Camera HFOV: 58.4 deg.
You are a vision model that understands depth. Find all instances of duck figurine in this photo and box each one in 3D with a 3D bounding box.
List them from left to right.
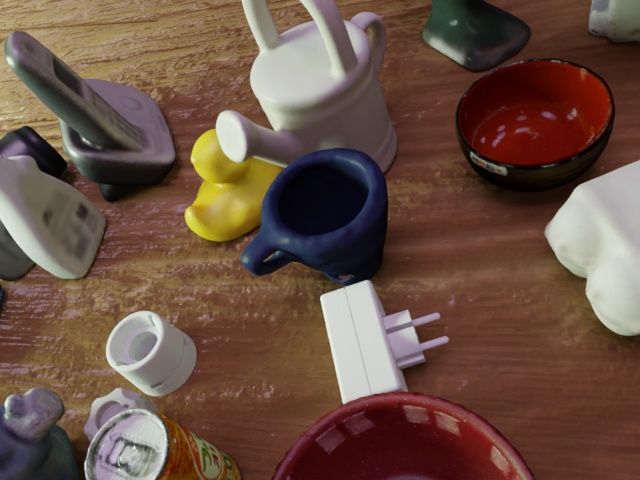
[{"bbox_3d":[-0.085,-0.057,0.509,0.077,0.086,0.105,31,72,35],"label":"duck figurine"}]

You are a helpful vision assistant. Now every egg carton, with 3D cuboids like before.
[{"bbox_3d":[0.230,-0.005,0.365,0.150,0.070,0.107,-23,52,4],"label":"egg carton"}]

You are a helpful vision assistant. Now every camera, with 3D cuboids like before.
[{"bbox_3d":[-0.332,-0.054,0.591,0.142,0.101,0.137,31,71,34],"label":"camera"}]

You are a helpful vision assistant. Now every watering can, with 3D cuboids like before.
[{"bbox_3d":[-0.007,-0.127,0.460,0.100,0.194,0.173,7,59,25],"label":"watering can"}]

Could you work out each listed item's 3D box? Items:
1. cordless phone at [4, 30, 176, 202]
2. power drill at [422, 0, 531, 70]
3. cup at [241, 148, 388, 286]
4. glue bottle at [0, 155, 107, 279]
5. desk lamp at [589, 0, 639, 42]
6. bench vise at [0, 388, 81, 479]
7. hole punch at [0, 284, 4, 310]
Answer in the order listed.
[{"bbox_3d":[-0.228,-0.142,0.560,0.094,0.185,0.147,-30,51,-2],"label":"cordless phone"},{"bbox_3d":[0.128,-0.259,0.493,0.075,0.209,0.229,-36,52,-6],"label":"power drill"},{"bbox_3d":[0.004,0.002,0.429,0.118,0.095,0.091,-39,52,-8],"label":"cup"},{"bbox_3d":[-0.260,-0.038,0.506,0.037,0.173,0.078,-3,56,19],"label":"glue bottle"},{"bbox_3d":[0.262,-0.260,0.440,0.117,0.214,0.203,7,59,25],"label":"desk lamp"},{"bbox_3d":[-0.275,0.149,0.350,0.121,0.220,0.208,27,69,33],"label":"bench vise"},{"bbox_3d":[-0.366,0.070,0.522,0.101,0.091,0.108,-6,55,17],"label":"hole punch"}]
